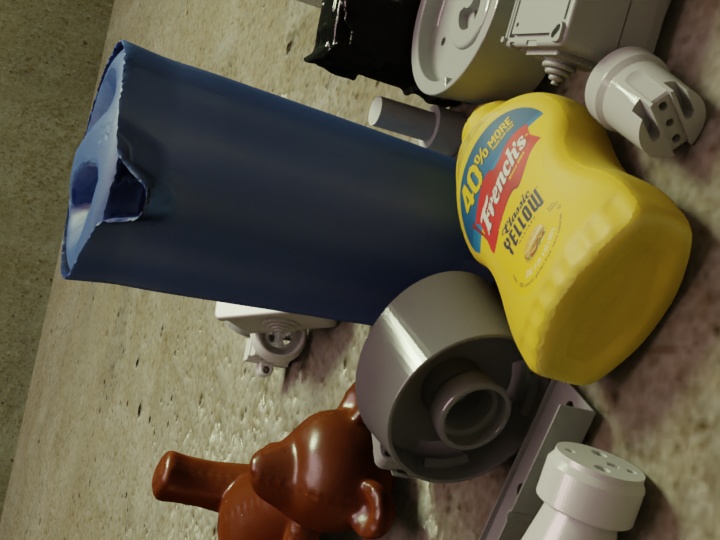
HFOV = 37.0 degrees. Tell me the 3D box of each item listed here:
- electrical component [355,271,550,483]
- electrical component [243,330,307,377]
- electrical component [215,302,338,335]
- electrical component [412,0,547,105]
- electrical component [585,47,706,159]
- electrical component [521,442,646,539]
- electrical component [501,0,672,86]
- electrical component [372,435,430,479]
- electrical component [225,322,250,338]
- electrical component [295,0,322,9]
[{"bbox_3d":[0.047,0.057,0.555,0.099,0.099,0.064,-68,30,20],"label":"electrical component"},{"bbox_3d":[-0.072,0.056,0.907,0.055,0.048,0.066,150,130,-71],"label":"electrical component"},{"bbox_3d":[-0.061,0.002,0.855,0.100,0.048,0.099,-6,66,24],"label":"electrical component"},{"bbox_3d":[0.082,-0.147,0.631,0.108,0.060,0.108,-166,90,-68],"label":"electrical component"},{"bbox_3d":[0.133,-0.077,0.499,0.040,0.040,0.046,-66,30,24],"label":"electrical component"},{"bbox_3d":[0.097,0.109,0.472,0.045,0.045,0.055,37,111,66],"label":"electrical component"},{"bbox_3d":[0.119,-0.137,0.537,0.062,0.061,0.096,-152,76,-67],"label":"electrical component"},{"bbox_3d":[0.035,0.086,0.636,0.081,0.042,0.063,-97,26,-43],"label":"electrical component"},{"bbox_3d":[-0.090,0.017,0.973,0.081,0.043,0.043,-66,24,24],"label":"electrical component"},{"bbox_3d":[-0.012,-0.285,0.941,0.078,0.057,0.113,-165,89,-68],"label":"electrical component"}]
